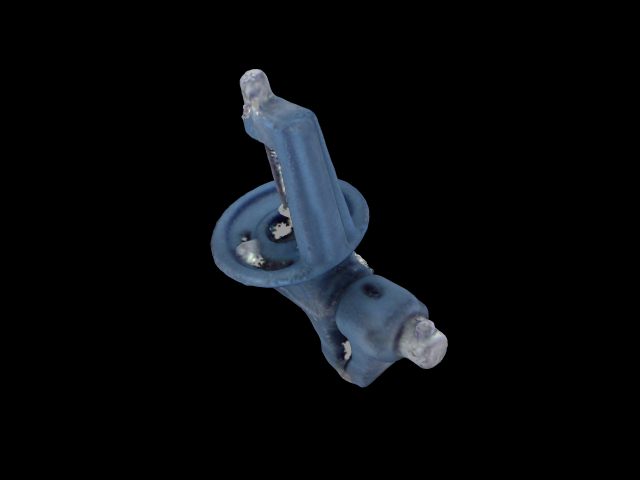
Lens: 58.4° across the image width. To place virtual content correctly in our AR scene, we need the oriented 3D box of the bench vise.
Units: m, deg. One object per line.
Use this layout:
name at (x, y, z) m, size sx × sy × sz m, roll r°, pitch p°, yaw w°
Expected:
bench vise at (0.009, -0.007, 0.406) m, size 0.207 × 0.220 × 0.122 m, roll 23°, pitch 57°, yaw 16°
